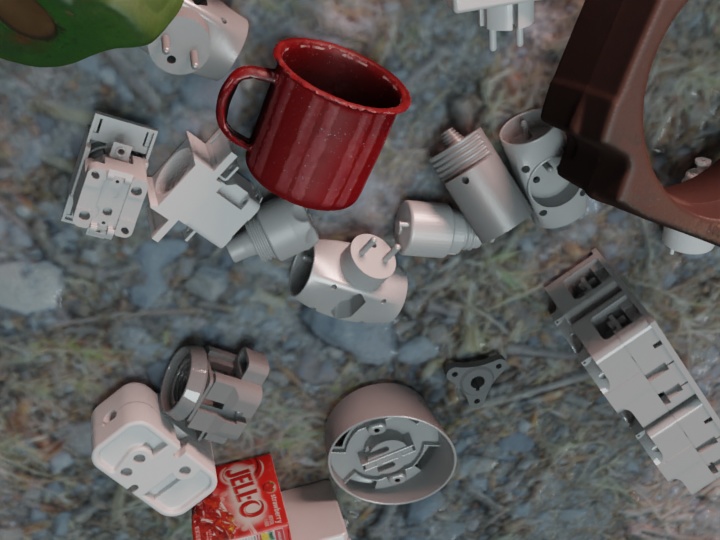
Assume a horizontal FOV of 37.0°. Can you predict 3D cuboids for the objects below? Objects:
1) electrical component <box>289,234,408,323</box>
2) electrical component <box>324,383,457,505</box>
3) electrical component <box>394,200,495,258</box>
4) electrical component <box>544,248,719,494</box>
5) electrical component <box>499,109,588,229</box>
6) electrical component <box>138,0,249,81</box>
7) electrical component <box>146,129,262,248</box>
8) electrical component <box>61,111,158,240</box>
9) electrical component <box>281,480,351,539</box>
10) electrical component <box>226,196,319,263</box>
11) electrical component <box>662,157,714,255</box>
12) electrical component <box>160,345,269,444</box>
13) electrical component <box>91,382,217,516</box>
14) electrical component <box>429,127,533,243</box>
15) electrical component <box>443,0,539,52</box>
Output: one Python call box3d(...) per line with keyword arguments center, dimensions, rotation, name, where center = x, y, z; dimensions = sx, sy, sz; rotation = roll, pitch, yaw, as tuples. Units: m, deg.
box3d(center=(0.000, 0.000, 0.775), dimensions=(0.077, 0.043, 0.079), rotation=(17, 142, -23), name="electrical component")
box3d(center=(0.021, 0.142, 0.865), dimensions=(0.099, 0.064, 0.099), rotation=(-7, 122, -11), name="electrical component")
box3d(center=(0.061, -0.029, 0.786), dimensions=(0.078, 0.040, 0.040), rotation=(4, 120, -17), name="electrical component")
box3d(center=(0.225, 0.086, 0.859), dimensions=(0.060, 0.105, 0.186), rotation=(-36, 123, 8), name="electrical component")
box3d(center=(0.149, -0.081, 0.775), dimensions=(0.079, 0.044, 0.077), rotation=(-27, 124, 2), name="electrical component")
box3d(center=(-0.109, -0.143, 0.648), dimensions=(0.077, 0.079, 0.043), rotation=(25, 117, -26), name="electrical component")
box3d(center=(-0.105, -0.052, 0.728), dimensions=(0.081, 0.042, 0.064), rotation=(-45, 125, 14), name="electrical component")
box3d(center=(-0.162, -0.056, 0.697), dimensions=(0.042, 0.063, 0.081), rotation=(13, 116, -23), name="electrical component")
box3d(center=(-0.056, 0.222, 0.875), dimensions=(0.100, 0.099, 0.048), rotation=(-13, 110, -7), name="electrical component")
box3d(center=(-0.063, -0.026, 0.753), dimensions=(0.062, 0.043, 0.043), rotation=(-25, 124, 2), name="electrical component")
box3d(center=(0.257, -0.048, 0.825), dimensions=(0.040, 0.040, 0.078), rotation=(-6, 121, -11), name="electrical component")
box3d(center=(-0.112, 0.089, 0.803), dimensions=(0.057, 0.058, 0.078), rotation=(21, 114, -28), name="electrical component")
box3d(center=(-0.157, 0.133, 0.816), dimensions=(0.054, 0.059, 0.095), rotation=(-38, 122, 10), name="electrical component")
box3d(center=(0.083, -0.064, 0.761), dimensions=(0.043, 0.043, 0.081), rotation=(-33, 95, 6), name="electrical component")
box3d(center=(0.095, -0.179, 0.698), dimensions=(0.083, 0.047, 0.075), rotation=(-11, 123, -8), name="electrical component")
